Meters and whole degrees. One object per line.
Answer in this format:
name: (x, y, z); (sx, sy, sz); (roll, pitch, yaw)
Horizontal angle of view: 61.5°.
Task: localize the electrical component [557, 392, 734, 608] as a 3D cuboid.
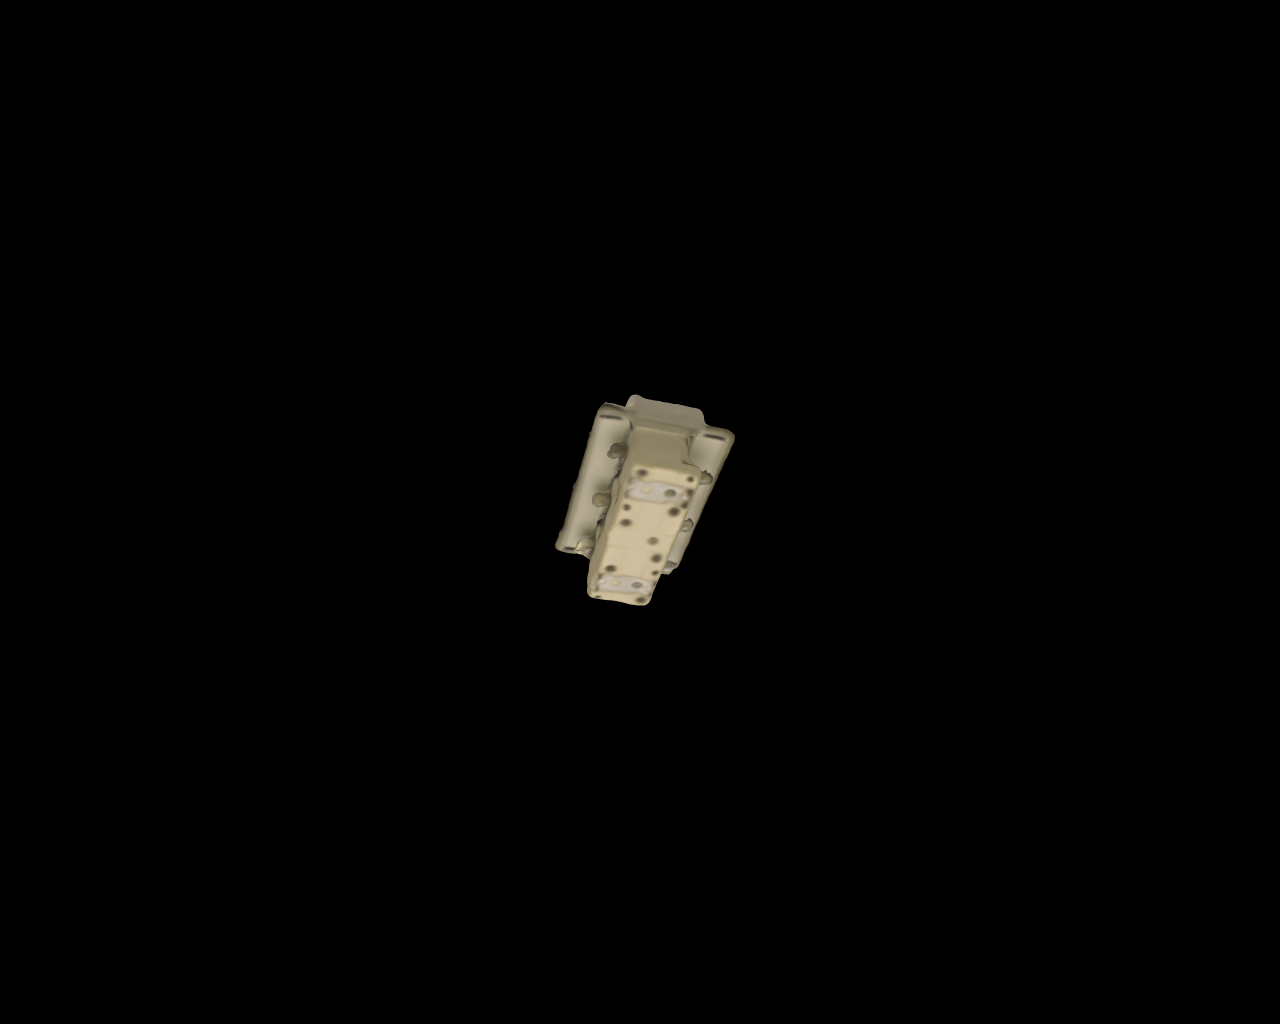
electrical component: (0.001, -0.003, 0.650); (0.079, 0.063, 0.121); (11, -47, -11)
